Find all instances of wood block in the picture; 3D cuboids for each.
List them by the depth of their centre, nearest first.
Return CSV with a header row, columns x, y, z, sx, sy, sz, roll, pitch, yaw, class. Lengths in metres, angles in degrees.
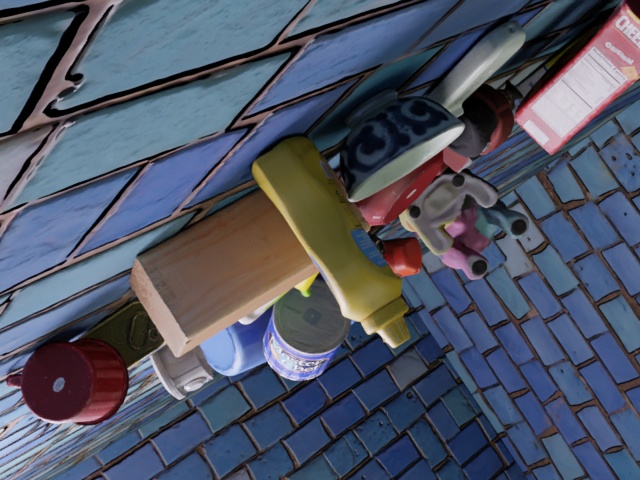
x,y,z,sx,sy,sz,roll,pitch,yaw,class
-0.068,0.015,1.014,0.205,0.090,0.091,-31,172,-21,wood block

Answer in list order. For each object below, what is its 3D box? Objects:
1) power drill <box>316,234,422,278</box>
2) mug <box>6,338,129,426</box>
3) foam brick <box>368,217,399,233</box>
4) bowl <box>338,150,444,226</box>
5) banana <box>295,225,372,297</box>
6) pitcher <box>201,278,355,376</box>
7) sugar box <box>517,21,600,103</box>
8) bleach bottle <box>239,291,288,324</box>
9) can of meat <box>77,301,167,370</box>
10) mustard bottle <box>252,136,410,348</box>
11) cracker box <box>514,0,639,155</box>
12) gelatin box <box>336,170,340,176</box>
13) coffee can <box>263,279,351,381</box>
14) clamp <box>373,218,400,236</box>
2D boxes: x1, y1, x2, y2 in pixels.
x,y,z,sx,sy,sz,roll,pitch,yaw,class
0.054,0.022,1.445,0.185,0.057,0.187,-9,172,42,power drill
-0.265,0.145,1.094,0.117,0.093,0.081,3,174,11,mug
0.085,-0.051,1.430,0.078,0.051,0.053,-28,172,-38,foam brick
0.077,-0.067,1.105,0.162,0.055,0.162,-44,169,-11,bowl
0.021,-0.003,1.236,0.198,0.037,0.069,-44,162,26,banana
-0.062,0.100,1.583,0.242,0.149,0.145,-24,-176,-39,pitcher
0.333,-0.230,1.349,0.093,0.048,0.177,-27,175,-42,sugar box
-0.009,0.002,1.311,0.251,0.068,0.102,-37,-178,18,bleach bottle
-0.207,0.108,1.175,0.102,0.057,0.084,-33,176,8,can of meat
0.017,0.006,0.898,0.058,0.191,0.096,-34,173,7,mustard bottle
0.322,-0.210,1.163,0.164,0.072,0.214,-46,178,-36,cracker box
-0.003,-0.039,1.185,0.089,0.030,0.073,-35,173,-3,gelatin box
-0.020,0.123,1.435,0.102,0.103,0.140,-31,166,-19,coffee can
0.110,-0.048,1.592,0.209,0.036,0.165,-38,174,-24,clamp
